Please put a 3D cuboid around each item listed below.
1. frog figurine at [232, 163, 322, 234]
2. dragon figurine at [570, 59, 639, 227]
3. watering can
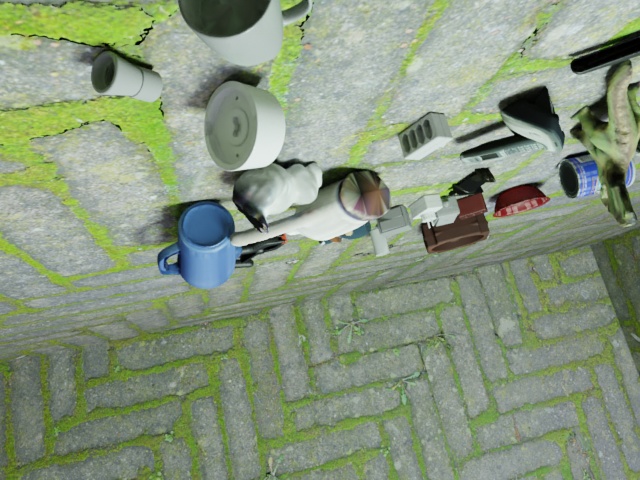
[{"bbox_3d":[-0.073,-0.096,0.915,0.161,0.124,0.135,-47,161,-13],"label":"frog figurine"},{"bbox_3d":[0.557,-0.147,0.952,0.121,0.245,0.409,-14,169,23],"label":"dragon figurine"},{"bbox_3d":[0.003,-0.052,1.042,0.221,0.104,0.350,-25,175,41],"label":"watering can"}]
